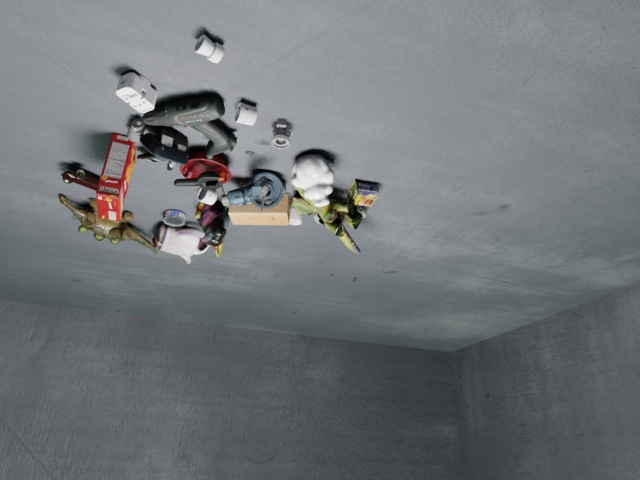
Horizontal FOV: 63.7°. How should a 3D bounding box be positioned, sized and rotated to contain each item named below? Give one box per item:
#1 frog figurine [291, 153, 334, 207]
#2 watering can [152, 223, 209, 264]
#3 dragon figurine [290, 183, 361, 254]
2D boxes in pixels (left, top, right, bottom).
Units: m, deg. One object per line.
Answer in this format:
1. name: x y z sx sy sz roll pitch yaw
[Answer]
1. frog figurine: -0.023 -0.183 1.590 0.137 0.163 0.120 -2 152 9
2. watering can: -0.587 0.023 2.143 0.223 0.106 0.342 15 151 -24
3. dragon figurine: 0.006 -0.092 1.820 0.245 0.124 0.401 25 155 31
